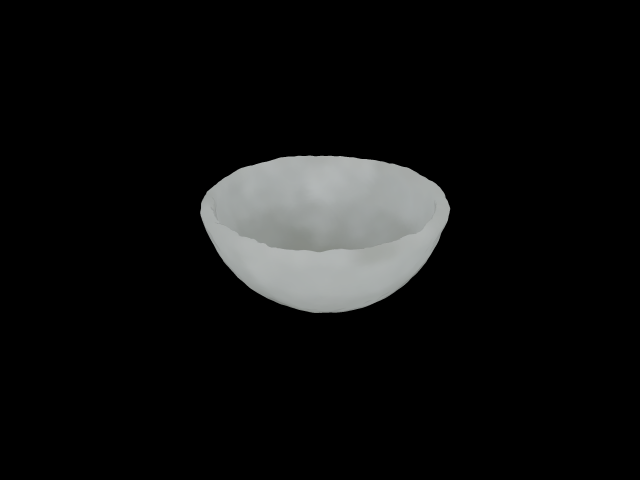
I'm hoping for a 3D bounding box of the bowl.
[{"bbox_3d":[0.004,0.001,0.400,0.167,0.075,0.167,0,28,0],"label":"bowl"}]
